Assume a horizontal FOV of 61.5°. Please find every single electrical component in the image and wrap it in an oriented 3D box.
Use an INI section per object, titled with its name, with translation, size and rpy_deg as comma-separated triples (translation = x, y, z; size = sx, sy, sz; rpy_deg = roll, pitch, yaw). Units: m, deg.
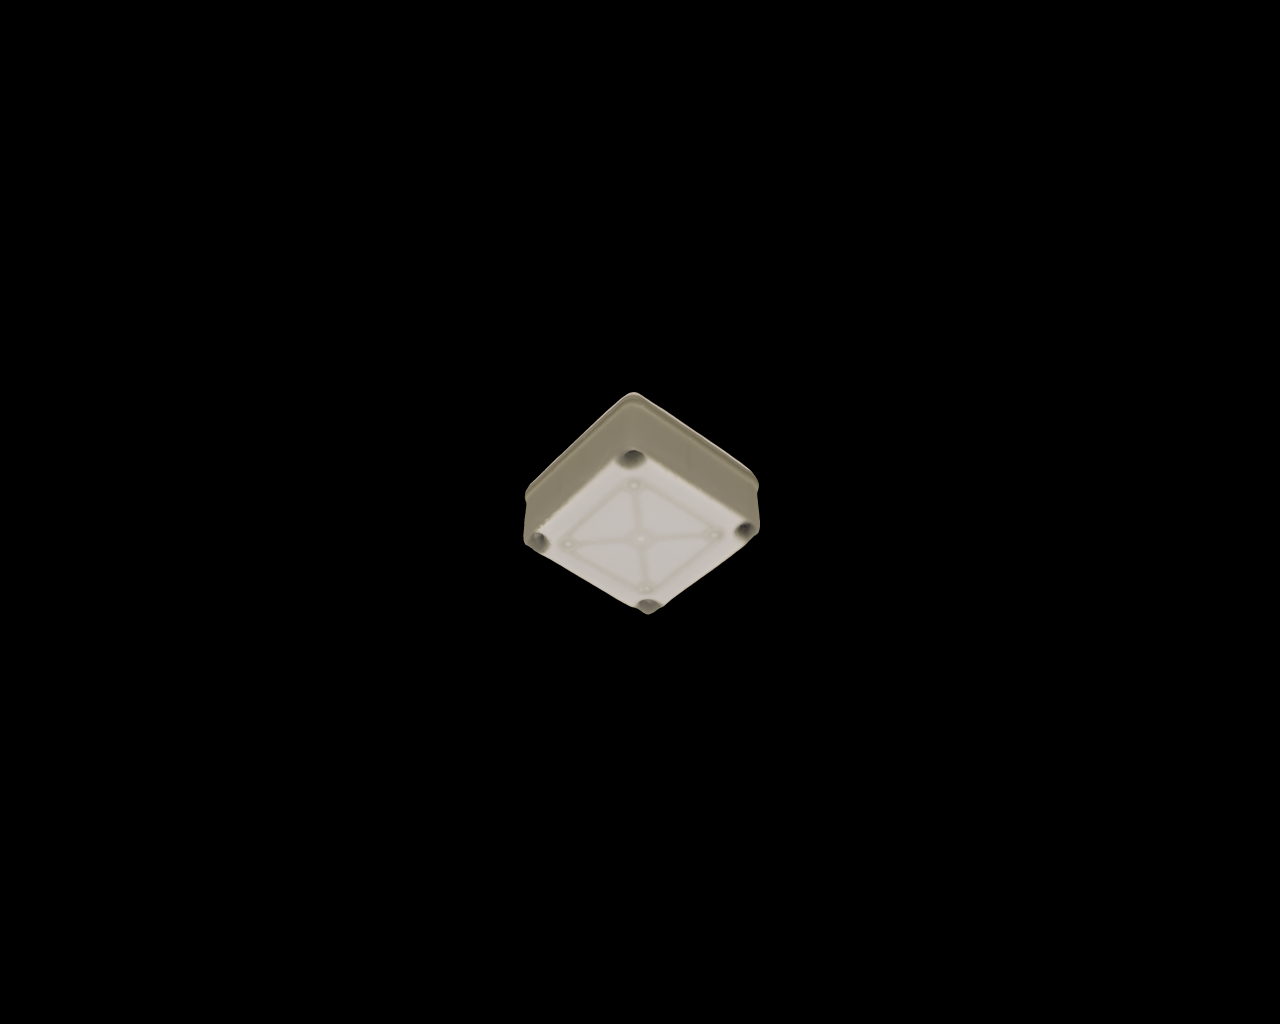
[electrical component]
translation = 0.001, -0.003, 0.650
size = 0.108, 0.056, 0.108
rpy_deg = 32, -54, -27
